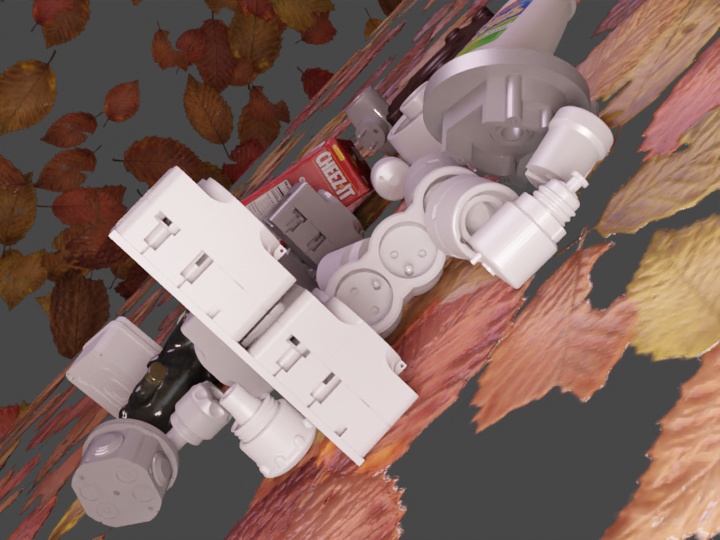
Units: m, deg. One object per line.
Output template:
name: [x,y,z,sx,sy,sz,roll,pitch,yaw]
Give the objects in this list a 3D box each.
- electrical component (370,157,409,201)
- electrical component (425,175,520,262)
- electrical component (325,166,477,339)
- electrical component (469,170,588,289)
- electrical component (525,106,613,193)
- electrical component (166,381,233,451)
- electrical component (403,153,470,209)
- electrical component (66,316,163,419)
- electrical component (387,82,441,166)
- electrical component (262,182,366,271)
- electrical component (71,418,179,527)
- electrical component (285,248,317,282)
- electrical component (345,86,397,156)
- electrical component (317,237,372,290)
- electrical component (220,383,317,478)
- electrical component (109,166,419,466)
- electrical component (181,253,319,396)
electrical component: [0.030,-0.093,1.071,0.040,0.040,0.078,-45,11,5]
electrical component: [0.075,-0.032,0.683,0.055,0.055,0.047,-47,15,-4]
electrical component: [0.034,-0.007,0.748,0.138,0.052,0.073,-47,-9,-6]
electrical component: [0.098,-0.025,0.611,0.078,0.040,0.040,-45,12,3]
electrical component: [0.129,-0.072,0.667,0.046,0.040,0.040,-55,14,-15]
electrical component: [-0.141,0.128,0.914,0.062,0.043,0.043,-45,12,10]
electrical component: [0.060,-0.055,0.809,0.055,0.055,0.047,-42,16,17]
electrical component: [-0.244,0.113,1.149,0.078,0.113,0.057,-35,19,40]
electrical component: [0.074,-0.153,1.070,0.108,0.060,0.108,-43,12,12]
electrical component: [-0.036,-0.036,0.988,0.055,0.089,0.050,-48,12,-8]
electrical component: [-0.192,0.166,0.879,0.080,0.080,0.051,-41,18,24]
electrical component: [-0.082,0.017,1.084,0.077,0.043,0.079,-31,18,51]
electrical component: [0.018,-0.167,1.272,0.043,0.077,0.079,-36,15,38]
electrical component: [0.000,0.000,0.857,0.043,0.043,0.081,-51,13,-21]
electrical component: [-0.062,0.099,0.693,0.048,0.062,0.048,-43,12,12]
electrical component: [-0.056,0.020,0.632,0.060,0.186,0.105,-47,12,-6]
electrical component: [-0.091,0.037,0.930,0.062,0.089,0.150,-42,12,19]
